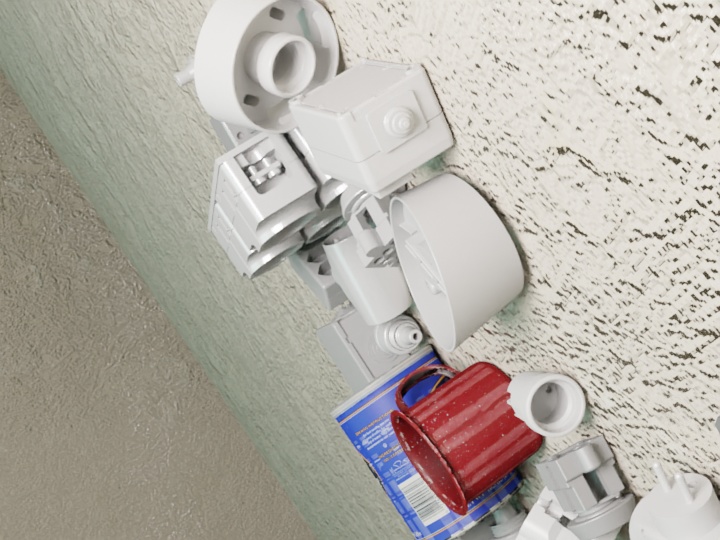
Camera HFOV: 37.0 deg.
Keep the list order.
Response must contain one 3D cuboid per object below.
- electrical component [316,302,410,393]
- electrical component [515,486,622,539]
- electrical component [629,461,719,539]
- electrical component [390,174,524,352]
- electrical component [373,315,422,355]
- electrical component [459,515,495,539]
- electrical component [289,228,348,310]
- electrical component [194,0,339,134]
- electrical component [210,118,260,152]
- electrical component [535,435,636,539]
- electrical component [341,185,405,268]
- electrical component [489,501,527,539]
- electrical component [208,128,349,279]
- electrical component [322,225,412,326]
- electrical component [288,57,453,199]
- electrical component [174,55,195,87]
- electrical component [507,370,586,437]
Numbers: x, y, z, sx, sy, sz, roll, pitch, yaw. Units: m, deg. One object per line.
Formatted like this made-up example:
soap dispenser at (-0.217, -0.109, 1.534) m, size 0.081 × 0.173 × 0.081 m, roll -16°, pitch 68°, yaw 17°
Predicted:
electrical component at (0.008, 0.078, 1.016) m, size 0.099 × 0.048 × 0.100 m, roll 57°, pitch 165°, yaw 0°
electrical component at (0.147, 0.183, 0.751) m, size 0.057 × 0.078 × 0.058 m, roll 29°, pitch 156°, yaw 18°
electrical component at (0.183, 0.140, 0.593) m, size 0.079 × 0.043 × 0.077 m, roll 62°, pitch 165°, yaw -19°
electrical component at (0.053, -0.007, 0.664) m, size 0.099 × 0.064 × 0.099 m, roll 51°, pitch 164°, yaw 21°
electrical component at (0.036, 0.055, 0.908) m, size 0.035 × 0.035 × 0.061 m, roll 60°, pitch 163°, yaw -9°
electrical component at (0.097, 0.221, 0.995) m, size 0.099 × 0.064 × 0.099 m, roll 52°, pitch 164°, yaw 22°
electrical component at (-0.027, 0.005, 0.977) m, size 0.065 × 0.047 × 0.076 m, roll 48°, pitch 163°, yaw 31°
electrical component at (-0.063, -0.139, 0.702) m, size 0.064 × 0.099 × 0.099 m, roll 27°, pitch 149°, yaw 40°
electrical component at (-0.072, -0.117, 0.835) m, size 0.047 × 0.066 × 0.077 m, roll 60°, pitch 165°, yaw -9°
electrical component at (0.150, 0.143, 0.706) m, size 0.055 × 0.048 × 0.066 m, roll 63°, pitch 166°, yaw 9°
electrical component at (0.017, -0.035, 0.740) m, size 0.048 × 0.066 × 0.055 m, roll -47°, pitch 60°, yaw 36°
electrical component at (0.133, 0.226, 0.933) m, size 0.062 × 0.048 × 0.048 m, roll 63°, pitch 166°, yaw 5°
electrical component at (-0.052, -0.057, 0.818) m, size 0.060 × 0.105 × 0.186 m, roll 56°, pitch 165°, yaw 5°
electrical component at (0.000, 0.000, 0.891) m, size 0.077 × 0.043 × 0.079 m, roll 61°, pitch 165°, yaw -15°
electrical component at (0.010, -0.085, 0.647) m, size 0.096 × 0.062 × 0.061 m, roll 29°, pitch 148°, yaw 61°
electrical component at (-0.127, -0.173, 0.903) m, size 0.035 × 0.061 × 0.035 m, roll 52°, pitch 164°, yaw 21°
electrical component at (0.119, 0.085, 0.697) m, size 0.040 × 0.040 × 0.046 m, roll 59°, pitch 171°, yaw -8°
